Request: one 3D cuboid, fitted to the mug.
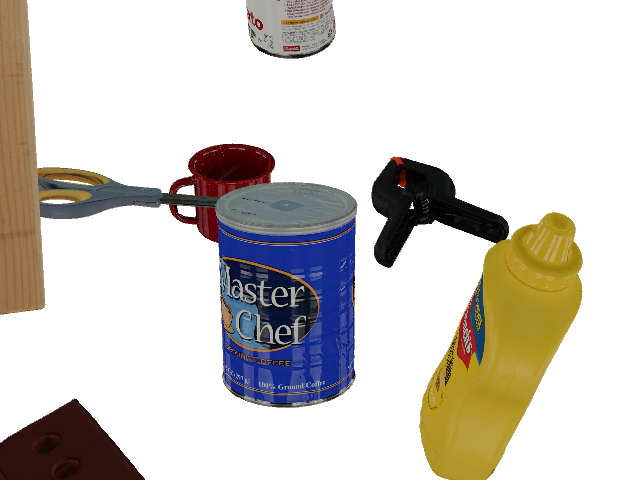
[{"bbox_3d":[-0.107,-0.047,1.155,0.117,0.081,0.093,-10,33,-18],"label":"mug"}]

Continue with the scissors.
[{"bbox_3d":[-0.158,-0.031,0.899,0.202,0.016,0.096,11,25,12],"label":"scissors"}]

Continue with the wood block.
[{"bbox_3d":[-0.218,-0.064,0.624,0.090,0.206,0.090,-7,26,-22],"label":"wood block"}]

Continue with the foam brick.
[{"bbox_3d":[-0.119,0.128,0.528,0.052,0.051,0.078,-30,42,-25],"label":"foam brick"}]

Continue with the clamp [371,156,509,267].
[{"bbox_3d":[0.103,-0.032,0.988,0.120,0.039,0.171,-3,33,-2],"label":"clamp"}]

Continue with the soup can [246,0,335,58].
[{"bbox_3d":[-0.022,-0.193,0.775,0.068,0.068,0.102,-1,-45,1],"label":"soup can"}]

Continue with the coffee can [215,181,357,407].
[{"bbox_3d":[-0.025,0.038,0.794,0.103,0.140,0.103,0,20,0],"label":"coffee can"}]

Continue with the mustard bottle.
[{"bbox_3d":[0.110,0.057,0.635,0.058,0.192,0.096,16,44,0],"label":"mustard bottle"}]
